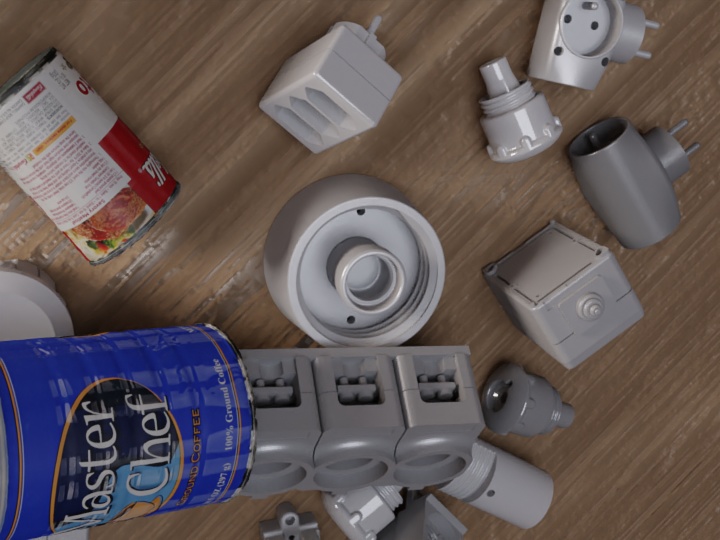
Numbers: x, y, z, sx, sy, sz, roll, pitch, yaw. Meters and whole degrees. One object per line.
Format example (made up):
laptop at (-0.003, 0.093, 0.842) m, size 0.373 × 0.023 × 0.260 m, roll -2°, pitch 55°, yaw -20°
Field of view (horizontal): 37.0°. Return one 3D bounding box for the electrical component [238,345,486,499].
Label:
electrical component at (-0.010, 0.096, 0.656) m, size 0.150 × 0.061 × 0.089 m, roll 0°, pitch 146°, yaw -17°

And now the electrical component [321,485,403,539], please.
electrical component at (0.009, 0.147, 0.710) m, size 0.062 × 0.048 × 0.048 m, roll -39°, pitch 112°, yaw -10°

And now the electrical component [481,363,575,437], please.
electrical component at (0.116, 0.092, 0.727) m, size 0.062 × 0.048 × 0.048 m, roll 19°, pitch 99°, yaw -28°

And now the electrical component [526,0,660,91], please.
electrical component at (0.150, -0.150, 0.667) m, size 0.079 × 0.044 × 0.077 m, roll 9°, pitch 103°, yaw -19°

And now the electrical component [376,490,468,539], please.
electrical component at (0.034, 0.188, 0.713) m, size 0.064 × 0.081 × 0.042 m, roll -33°, pitch 114°, yaw 26°

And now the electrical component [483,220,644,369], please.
electrical component at (0.132, 0.019, 0.681) m, size 0.062 × 0.096 × 0.061 m, roll -36°, pitch 112°, yaw -4°

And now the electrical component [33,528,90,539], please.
electrical component at (-0.192, 0.135, 0.640) m, size 0.059 × 0.054 × 0.095 m, roll 3°, pitch 104°, yaw -17°

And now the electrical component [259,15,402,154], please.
electrical component at (-0.010, -0.117, 0.622) m, size 0.047 × 0.066 × 0.076 m, roll 39°, pitch 63°, yaw -22°

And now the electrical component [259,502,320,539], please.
electrical component at (-0.041, 0.194, 0.701) m, size 0.048 × 0.055 × 0.066 m, roll -8°, pitch 107°, yaw -15°

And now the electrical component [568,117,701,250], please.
electrical component at (0.187, -0.067, 0.701) m, size 0.079 × 0.044 × 0.077 m, roll -37°, pitch 112°, yaw -4°

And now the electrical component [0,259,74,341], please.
electrical component at (-0.204, 0.034, 0.609) m, size 0.080 × 0.051 × 0.080 m, roll -5°, pitch 107°, yaw -15°

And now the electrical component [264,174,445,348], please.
electrical component at (0.000, 0.000, 0.656) m, size 0.108 × 0.060 × 0.108 m, roll -4°, pitch 106°, yaw -15°

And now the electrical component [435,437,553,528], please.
electrical component at (0.087, 0.141, 0.731) m, size 0.081 × 0.043 × 0.043 m, roll 28°, pitch 96°, yaw -22°

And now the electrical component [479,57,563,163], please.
electrical component at (0.094, -0.100, 0.665) m, size 0.048 × 0.048 × 0.062 m, roll -28°, pitch 104°, yaw -8°
